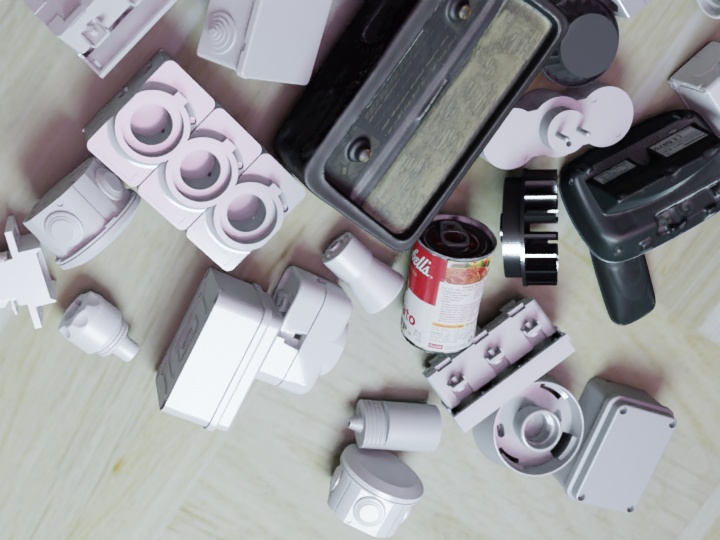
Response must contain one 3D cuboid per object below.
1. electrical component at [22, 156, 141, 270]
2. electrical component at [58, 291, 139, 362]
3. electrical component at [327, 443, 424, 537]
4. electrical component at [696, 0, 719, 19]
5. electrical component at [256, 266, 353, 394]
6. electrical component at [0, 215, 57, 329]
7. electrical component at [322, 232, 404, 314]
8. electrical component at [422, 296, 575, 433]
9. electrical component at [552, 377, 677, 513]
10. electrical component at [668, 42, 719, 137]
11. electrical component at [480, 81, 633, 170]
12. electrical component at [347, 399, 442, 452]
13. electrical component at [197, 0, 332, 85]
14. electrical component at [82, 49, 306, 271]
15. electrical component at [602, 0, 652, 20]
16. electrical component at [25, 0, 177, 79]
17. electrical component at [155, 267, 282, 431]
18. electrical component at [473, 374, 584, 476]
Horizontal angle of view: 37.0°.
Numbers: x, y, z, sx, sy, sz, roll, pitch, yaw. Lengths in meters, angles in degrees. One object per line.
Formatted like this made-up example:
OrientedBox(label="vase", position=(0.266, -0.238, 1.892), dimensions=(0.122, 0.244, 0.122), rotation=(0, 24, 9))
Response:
OrientedBox(label="electrical component", position=(-0.209, -0.043, 0.809), dimensions=(0.080, 0.080, 0.051), rotation=(-41, 111, 1))
OrientedBox(label="electrical component", position=(-0.206, 0.049, 0.863), dimensions=(0.043, 0.043, 0.062), rotation=(-47, 117, 3))
OrientedBox(label="electrical component", position=(0.012, 0.196, 0.966), dimensions=(0.080, 0.080, 0.051), rotation=(20, 108, -23))
OrientedBox(label="electrical component", position=(0.321, -0.245, 0.909), dimensions=(0.057, 0.058, 0.078), rotation=(-19, 113, -13))
OrientedBox(label="electrical component", position=(-0.049, 0.053, 0.907), dimensions=(0.059, 0.053, 0.095), rotation=(24, 101, -23))
OrientedBox(label="electrical component", position=(-0.271, 0.004, 0.828), dimensions=(0.064, 0.042, 0.081), rotation=(-14, 112, -8))
OrientedBox(label="electrical component", position=(0.000, 0.000, 0.910), dimensions=(0.044, 0.044, 0.065), rotation=(-45, 110, 2))
OrientedBox(label="electrical component", position=(0.121, 0.081, 0.963), dimensions=(0.121, 0.079, 0.063), rotation=(-36, 94, -2))
OrientedBox(label="electrical component", position=(0.244, 0.170, 1.038), dimensions=(0.078, 0.057, 0.113), rotation=(17, 104, -22))
OrientedBox(label="electrical component", position=(0.330, -0.148, 0.945), dimensions=(0.061, 0.061, 0.096), rotation=(-42, 116, 1))
OrientedBox(label="electrical component", position=(0.166, -0.119, 0.898), dimensions=(0.138, 0.073, 0.052), rotation=(-14, 113, -12))
OrientedBox(label="electrical component", position=(0.028, 0.140, 0.968), dimensions=(0.081, 0.043, 0.043), rotation=(7, 107, -19))
OrientedBox(label="electrical component", position=(-0.069, -0.188, 0.793), dimensions=(0.100, 0.048, 0.099), rotation=(-9, 120, -60))
OrientedBox(label="electrical component", position=(-0.126, -0.082, 0.828), dimensions=(0.089, 0.061, 0.150), rotation=(-45, 116, 2))
OrientedBox(label="electrical component", position=(0.216, -0.262, 0.875), dimensions=(0.076, 0.047, 0.083), rotation=(-41, 116, 1))
OrientedBox(label="electrical component", position=(-0.172, -0.209, 0.760), dimensions=(0.121, 0.063, 0.078), rotation=(-46, 75, 3))
OrientedBox(label="electrical component", position=(-0.116, 0.065, 0.878), dimensions=(0.057, 0.078, 0.113), rotation=(24, 101, -21))
OrientedBox(label="electrical component", position=(0.159, 0.145, 1.013), dimensions=(0.099, 0.064, 0.099), rotation=(-1, 96, -13))
